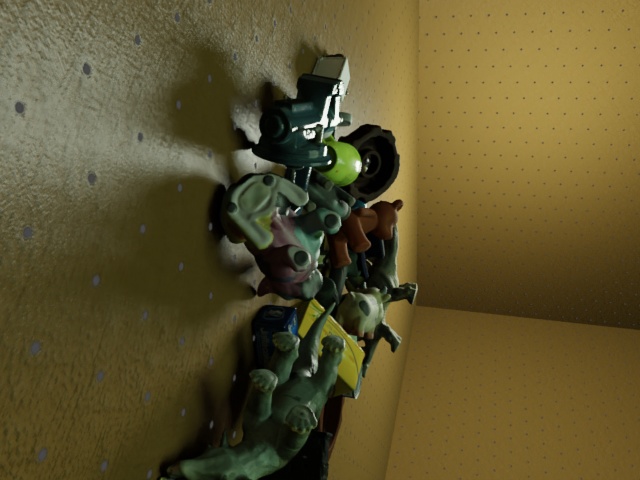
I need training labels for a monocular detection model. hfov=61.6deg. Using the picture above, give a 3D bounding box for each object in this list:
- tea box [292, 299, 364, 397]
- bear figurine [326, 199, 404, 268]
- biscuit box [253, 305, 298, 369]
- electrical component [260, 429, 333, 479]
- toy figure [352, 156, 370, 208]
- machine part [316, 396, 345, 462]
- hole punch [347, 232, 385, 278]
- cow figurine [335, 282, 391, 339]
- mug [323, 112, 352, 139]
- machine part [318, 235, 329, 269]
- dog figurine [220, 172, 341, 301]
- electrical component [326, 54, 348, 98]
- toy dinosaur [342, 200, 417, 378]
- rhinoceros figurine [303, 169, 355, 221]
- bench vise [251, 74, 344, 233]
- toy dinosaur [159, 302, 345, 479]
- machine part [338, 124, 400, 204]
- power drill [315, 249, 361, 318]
[{"bbox_3d":[0.001,0.202,1.009,0.169,0.068,0.098,48,35,-21],"label":"tea box"},{"bbox_3d":[0.111,-0.022,1.215,0.196,0.120,0.132,-3,65,-37],"label":"bear figurine"},{"bbox_3d":[-0.070,0.210,0.916,0.063,0.059,0.202,-55,146,-59],"label":"biscuit box"},{"bbox_3d":[-0.043,0.406,0.968,0.058,0.115,0.134,56,39,-63],"label":"electrical component"},{"bbox_3d":[0.082,-0.147,1.315,0.082,0.089,0.179,-26,122,-36],"label":"toy figure"},{"bbox_3d":[-0.011,0.343,1.120,0.201,0.087,0.201,-59,148,-59],"label":"machine part"},{"bbox_3d":[0.091,0.023,1.348,0.092,0.116,0.142,-54,145,-31],"label":"hole punch"},{"bbox_3d":[0.096,0.155,1.206,0.194,0.086,0.127,27,75,-66],"label":"cow figurine"},{"bbox_3d":[0.004,-0.223,0.989,0.107,0.110,0.080,-46,134,-88],"label":"mug"},{"bbox_3d":[-0.002,-0.003,1.144,0.084,0.039,0.138,-5,102,-66],"label":"machine part"},{"bbox_3d":[-0.069,0.012,0.794,0.108,0.191,0.219,-57,-178,-27],"label":"dog figurine"},{"bbox_3d":[0.037,-0.355,1.165,0.078,0.045,0.102,-66,156,-47],"label":"electrical component"},{"bbox_3d":[0.158,0.132,1.438,0.105,0.199,0.471,64,43,-78],"label":"toy dinosaur"},{"bbox_3d":[0.003,-0.082,1.027,0.073,0.112,0.190,-54,148,5],"label":"rhinoceros figurine"},{"bbox_3d":[-0.032,-0.133,0.841,0.224,0.129,0.240,-57,158,-68],"label":"bench vise"},{"bbox_3d":[-0.053,0.249,0.782,0.405,0.131,0.192,-36,151,-63],"label":"toy dinosaur"},{"bbox_3d":[0.105,-0.175,1.225,0.179,0.056,0.179,-16,118,-33],"label":"machine part"},{"bbox_3d":[0.034,0.136,1.259,0.231,0.086,0.207,74,33,-45],"label":"power drill"}]
